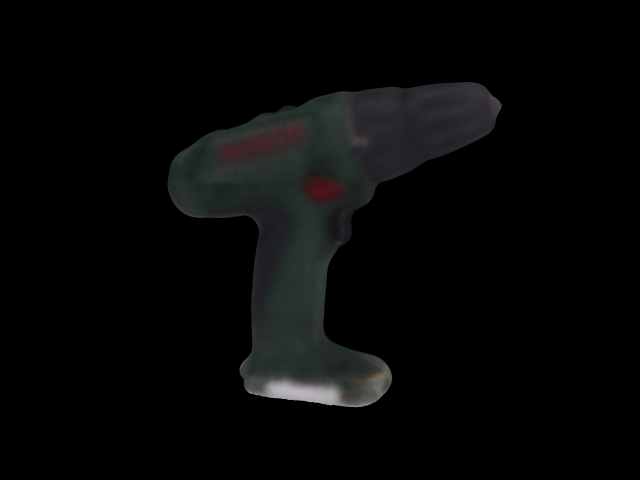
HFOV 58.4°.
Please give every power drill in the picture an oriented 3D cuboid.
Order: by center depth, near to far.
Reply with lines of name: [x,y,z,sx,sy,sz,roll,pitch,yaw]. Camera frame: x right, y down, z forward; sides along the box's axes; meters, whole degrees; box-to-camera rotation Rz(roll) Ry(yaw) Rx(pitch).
power drill: [0.004,0.001,0.400,0.229,0.208,0.076,2,7,18]
